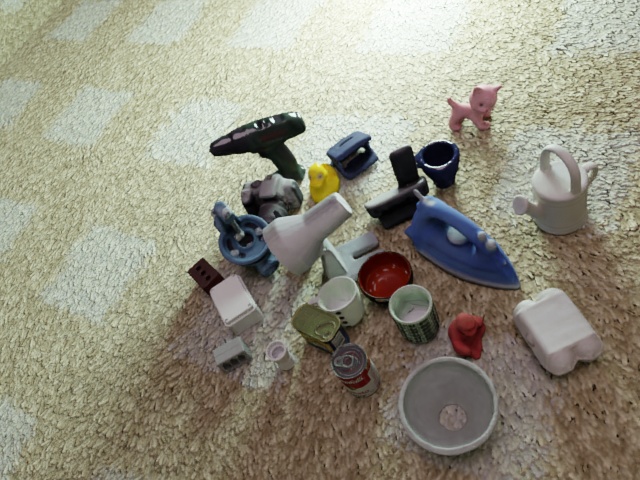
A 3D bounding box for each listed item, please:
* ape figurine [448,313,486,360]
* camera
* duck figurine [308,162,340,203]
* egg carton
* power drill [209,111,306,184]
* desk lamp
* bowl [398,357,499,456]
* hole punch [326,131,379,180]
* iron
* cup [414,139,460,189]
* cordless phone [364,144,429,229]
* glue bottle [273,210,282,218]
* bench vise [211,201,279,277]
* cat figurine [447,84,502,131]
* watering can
[{"bbox_3d":[0.265,0.164,1.037,0.078,0.092,0.076,-40,51,-8],"label":"ape figurine"},{"bbox_3d":[-0.127,-0.083,1.371,0.142,0.101,0.137,-4,55,20],"label":"camera"},{"bbox_3d":[0.001,-0.151,1.377,0.077,0.086,0.104,-1,56,22],"label":"duck figurine"},{"bbox_3d":[0.409,0.158,0.996,0.107,0.070,0.150,-27,50,2],"label":"egg carton"},{"bbox_3d":[-0.127,-0.209,1.392,0.229,0.209,0.075,-29,50,1],"label":"power drill"},{"bbox_3d":[0.011,0.004,1.178,0.203,0.214,0.117,-28,50,2],"label":"desk lamp"},{"bbox_3d":[0.221,0.290,0.976,0.167,0.075,0.167,-11,53,15],"label":"bowl"},{"bbox_3d":[0.071,-0.218,1.394,0.109,0.091,0.100,-36,50,-5],"label":"hole punch"},{"bbox_3d":[0.281,-0.007,1.122,0.119,0.142,0.257,-45,52,-12],"label":"iron"},{"bbox_3d":[0.256,-0.158,1.271,0.117,0.095,0.091,-6,54,19],"label":"cup"},{"bbox_3d":[0.154,-0.124,1.230,0.147,0.185,0.094,-29,50,1],"label":"cordless phone"},{"bbox_3d":[-0.064,-0.009,1.245,0.037,0.174,0.078,-24,50,5],"label":"glue bottle"},{"bbox_3d":[-0.202,-0.021,1.280,0.206,0.220,0.121,19,65,32],"label":"bench vise"},{"bbox_3d":[0.357,-0.318,1.330,0.127,0.118,0.067,1,57,23],"label":"cat figurine"},{"bbox_3d":[0.449,-0.098,1.083,0.100,0.195,0.173,30,71,36],"label":"watering can"}]
